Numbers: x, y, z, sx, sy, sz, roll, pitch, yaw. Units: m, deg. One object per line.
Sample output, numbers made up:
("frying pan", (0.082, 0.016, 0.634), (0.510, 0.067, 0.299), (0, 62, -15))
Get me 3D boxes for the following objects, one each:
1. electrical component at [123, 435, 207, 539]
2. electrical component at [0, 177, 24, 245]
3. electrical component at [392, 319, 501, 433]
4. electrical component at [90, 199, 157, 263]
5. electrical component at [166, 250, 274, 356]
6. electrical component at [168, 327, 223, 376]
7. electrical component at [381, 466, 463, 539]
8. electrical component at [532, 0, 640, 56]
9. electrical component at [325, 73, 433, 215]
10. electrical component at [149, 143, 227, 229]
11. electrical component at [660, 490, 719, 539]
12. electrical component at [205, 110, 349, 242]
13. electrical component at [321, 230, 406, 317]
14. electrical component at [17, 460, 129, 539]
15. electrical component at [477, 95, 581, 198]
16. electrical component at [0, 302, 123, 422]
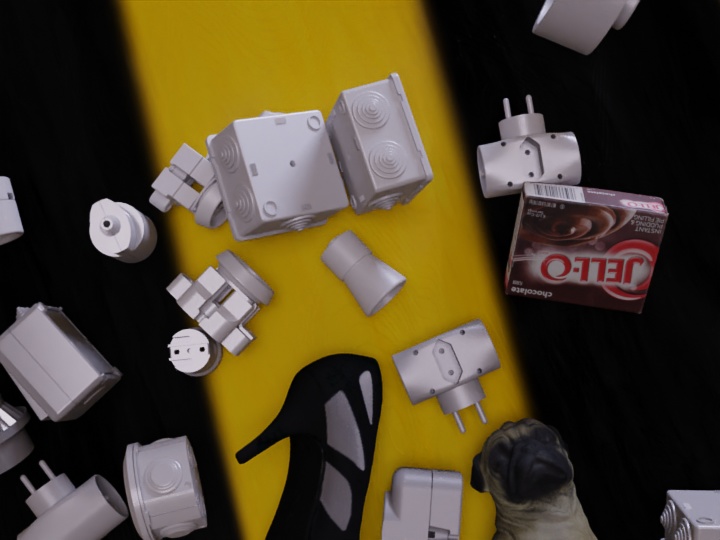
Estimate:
("electrical component", (-0.152, 0.170, 0.839), (0.051, 0.080, 0.080), (-13, 84, -6))
("electrical component", (-0.306, -0.044, 0.876), (0.055, 0.055, 0.047), (-20, 88, -1))
("electrical component", (0.076, 0.090, 0.859), (0.077, 0.043, 0.079), (-23, 85, -1))
("electrical component", (-0.192, -0.031, 0.858), (0.043, 0.081, 0.043), (0, 84, 1))
("electrical component", (-0.107, 0.021, 0.863), (0.078, 0.058, 0.057), (44, 90, 5))
("electrical component", (-0.133, 0.065, 0.865), (0.040, 0.046, 0.040), (0, 84, 1))
("electrical component", (0.047, 0.204, 0.843), (0.059, 0.053, 0.095), (4, 84, 2))
("electrical component", (0.191, -0.223, 0.857), (0.060, 0.108, 0.108), (28, 86, -2))
("electrical component", (0.012, -0.096, 0.852), (0.048, 0.100, 0.099), (-17, 84, -13))
("electrical component", (-0.131, -0.066, 0.879), (0.055, 0.048, 0.066), (36, 86, 12))
("electrical component", (0.283, 0.202, 0.816), (0.100, 0.099, 0.048), (1, 97, 1))
("electrical component", (-0.064, -0.077, 0.856), (0.100, 0.048, 0.099), (-13, 83, -35))
("electrical component", (0.000, 0.000, 0.871), (0.044, 0.044, 0.065), (-44, 80, -3))
("electrical component", (-0.239, 0.189, 0.857), (0.077, 0.043, 0.079), (-38, 84, -3))
("electrical component", (0.134, -0.103, 0.876), (0.077, 0.043, 0.079), (-9, 84, 1))
("electrical component", (-0.249, 0.071, 0.859), (0.061, 0.061, 0.096), (-43, 85, -3))
